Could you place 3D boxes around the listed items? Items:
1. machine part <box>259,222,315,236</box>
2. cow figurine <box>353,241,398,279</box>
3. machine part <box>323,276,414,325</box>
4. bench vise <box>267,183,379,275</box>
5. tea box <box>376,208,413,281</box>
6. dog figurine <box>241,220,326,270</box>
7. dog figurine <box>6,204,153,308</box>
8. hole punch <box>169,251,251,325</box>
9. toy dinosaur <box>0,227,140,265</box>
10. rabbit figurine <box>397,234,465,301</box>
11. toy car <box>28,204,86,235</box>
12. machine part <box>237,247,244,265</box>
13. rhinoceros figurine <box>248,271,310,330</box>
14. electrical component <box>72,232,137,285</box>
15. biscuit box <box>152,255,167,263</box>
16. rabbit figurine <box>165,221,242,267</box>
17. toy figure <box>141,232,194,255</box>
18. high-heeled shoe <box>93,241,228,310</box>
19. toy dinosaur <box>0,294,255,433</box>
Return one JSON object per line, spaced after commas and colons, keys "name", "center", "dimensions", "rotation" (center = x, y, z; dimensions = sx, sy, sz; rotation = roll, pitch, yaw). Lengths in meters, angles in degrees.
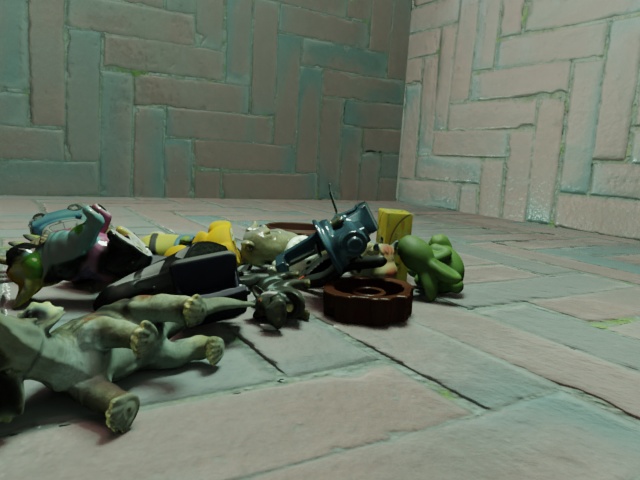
{"name": "machine part", "center": [-0.069, 0.000, 1.563], "dimensions": [0.201, 0.087, 0.201], "rotation": [12, 14, 41]}
{"name": "cow figurine", "center": [0.114, 0.040, 1.223], "dimensions": [0.085, 0.127, 0.195], "rotation": [-4, 25, -25]}
{"name": "machine part", "center": [0.089, 0.112, 1.003], "dimensions": [0.179, 0.056, 0.179], "rotation": [2, 9, 0]}
{"name": "bench vise", "center": [0.003, 0.006, 1.083], "dimensions": [0.241, 0.128, 0.224], "rotation": [-27, 26, 1]}
{"name": "tea box", "center": [0.177, 0.012, 1.311], "dimensions": [0.068, 0.169, 0.098], "rotation": [4, 7, -6]}
{"name": "dog figurine", "center": [-0.079, 0.025, 1.292], "dimensions": [0.191, 0.121, 0.172], "rotation": [10, 14, 16]}
{"name": "dog figurine", "center": [-0.434, 0.048, 0.948], "dimensions": [0.191, 0.219, 0.108], "rotation": [46, -1, -17]}
{"name": "hole punch", "center": [-0.171, 0.093, 0.844], "dimensions": [0.142, 0.115, 0.092], "rotation": [-14, 42, -17]}
{"name": "toy dinosaur", "center": [-0.551, 0.016, 1.218], "dimensions": [0.199, 0.105, 0.471], "rotation": [4, 3, 28]}
{"name": "rabbit figurine", "center": [0.230, 0.058, 1.164], "dimensions": [0.170, 0.121, 0.159], "rotation": [28, 28, -40]}
{"name": "toy car", "center": [-0.680, -0.025, 1.431], "dimensions": [0.161, 0.109, 0.103], "rotation": [-13, 35, -34]}
{"name": "machine part", "center": [-0.237, 0.041, 1.388], "dimensions": [0.139, 0.039, 0.084], "rotation": [2, 17, -23]}
{"name": "rhinoceros figurine", "center": [-0.073, 0.101, 0.945], "dimensions": [0.112, 0.073, 0.190], "rotation": [3, 8, -11]}
{"name": "electrical component", "center": [-0.441, 0.040, 1.082], "dimensions": [0.134, 0.058, 0.115], "rotation": [-32, -9, 26]}
{"name": "biscuit box", "center": [-0.286, 0.070, 1.036], "dimensions": [0.203, 0.059, 0.063], "rotation": [4, 46, 2]}
{"name": "rabbit figurine", "center": [-0.273, 0.042, 1.217], "dimensions": [0.173, 0.121, 0.162], "rotation": [-10, 19, 1]}
{"name": "toy figure", "center": [-0.354, 0.024, 1.312], "dimensions": [0.180, 0.082, 0.089], "rotation": [8, 8, 9]}
{"name": "high-heeled shoe", "center": [-0.278, 0.071, 0.959], "dimensions": [0.145, 0.086, 0.249], "rotation": [-19, 5, 30]}
{"name": "toy dinosaur", "center": [-0.246, 0.120, 0.650], "dimensions": [0.192, 0.131, 0.404], "rotation": [7, 3, 18]}
